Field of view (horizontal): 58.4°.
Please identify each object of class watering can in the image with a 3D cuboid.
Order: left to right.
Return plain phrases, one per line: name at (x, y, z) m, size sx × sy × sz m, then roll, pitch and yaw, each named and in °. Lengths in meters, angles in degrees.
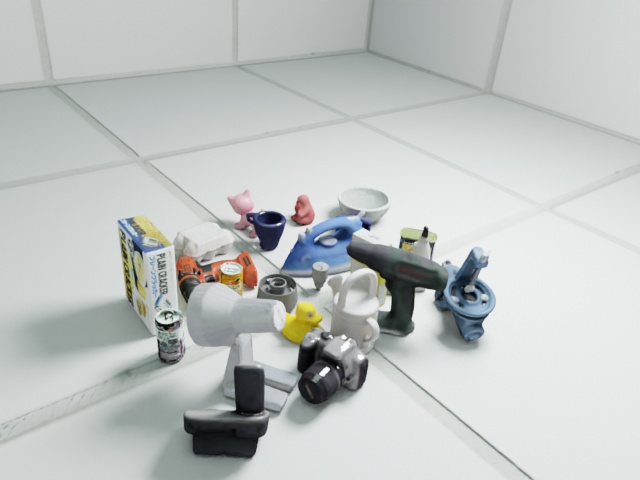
watering can at (0.070, 0.141, 1.223) m, size 0.172 × 0.194 × 0.101 m, roll 25°, pitch 36°, yaw 30°

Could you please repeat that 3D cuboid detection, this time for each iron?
iron at (0.014, 0.005, 1.496) m, size 0.259 × 0.141 × 0.118 m, roll -13°, pitch 35°, yaw -28°

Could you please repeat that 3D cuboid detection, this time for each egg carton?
egg carton at (-0.308, 0.008, 1.512) m, size 0.107 × 0.069 × 0.151 m, roll 28°, pitch 38°, yaw 33°

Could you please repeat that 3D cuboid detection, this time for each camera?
camera at (0.007, 0.246, 1.128) m, size 0.142 × 0.101 × 0.137 m, roll 23°, pitch 35°, yaw 28°

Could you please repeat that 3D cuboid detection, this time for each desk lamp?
desk lamp at (-0.144, 0.191, 1.087) m, size 0.203 × 0.214 × 0.118 m, roll 13°, pitch 31°, yaw 13°

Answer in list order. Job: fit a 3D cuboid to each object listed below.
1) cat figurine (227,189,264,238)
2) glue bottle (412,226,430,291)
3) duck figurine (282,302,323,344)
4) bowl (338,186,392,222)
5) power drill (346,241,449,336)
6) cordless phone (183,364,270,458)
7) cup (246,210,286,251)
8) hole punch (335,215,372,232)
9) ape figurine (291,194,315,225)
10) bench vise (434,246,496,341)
cat figurine at (-0.205, -0.085, 1.637) m, size 0.127 × 0.118 × 0.067 m, roll 26°, pitch 36°, yaw 31°
glue bottle at (0.253, 0.040, 1.443) m, size 0.037 × 0.173 × 0.078 m, roll -3°, pitch 32°, yaw -14°
duck figurine at (-0.038, 0.174, 1.257) m, size 0.104 × 0.086 × 0.078 m, roll 15°, pitch 32°, yaw 17°
bowl at (0.133, -0.098, 1.755) m, size 0.167 × 0.075 × 0.167 m, roll 4°, pitch 31°, yaw -2°
power drill at (0.163, 0.108, 1.280) m, size 0.229 × 0.208 × 0.075 m, roll 7°, pitch 31°, yaw 3°
cordless phone at (-0.158, 0.274, 0.974) m, size 0.147 × 0.185 × 0.094 m, roll 1°, pitch 31°, yaw -7°
cup at (-0.151, -0.024, 1.566) m, size 0.117 × 0.095 × 0.092 m, roll 16°, pitch 32°, yaw 18°
hole punch at (0.093, -0.046, 1.644) m, size 0.108 × 0.091 × 0.101 m, roll 7°, pitch 31°, yaw 3°
ape figurine at (-0.051, -0.094, 1.702) m, size 0.076 × 0.092 × 0.078 m, roll 10°, pitch 31°, yaw 8°
bench vise at (0.323, 0.093, 1.318) m, size 0.122 × 0.220 × 0.206 m, roll -12°, pitch 35°, yaw -27°
